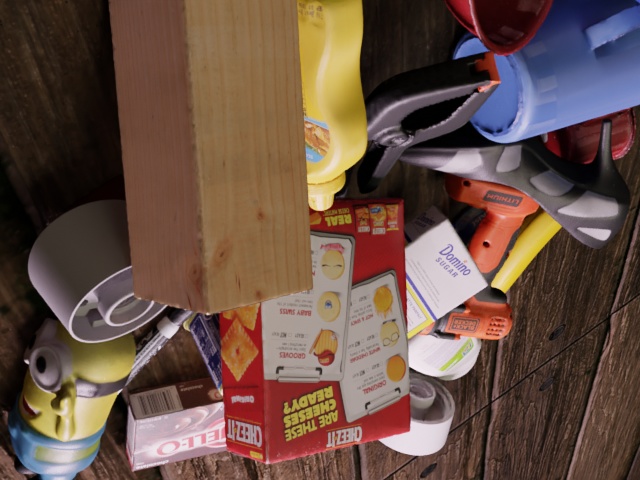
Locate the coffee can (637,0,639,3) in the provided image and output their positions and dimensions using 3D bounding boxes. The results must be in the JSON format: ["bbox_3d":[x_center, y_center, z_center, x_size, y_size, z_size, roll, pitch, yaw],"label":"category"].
[{"bbox_3d":[0.260,-0.259,0.870,0.102,0.140,0.103,-29,147,-22],"label":"coffee can"}]

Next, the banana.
[{"bbox_3d":[0.261,-0.001,1.294,0.198,0.037,0.069,-49,147,10],"label":"banana"}]

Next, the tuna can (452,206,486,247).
[{"bbox_3d":[0.179,-0.005,1.200,0.086,0.034,0.086,-29,147,-21],"label":"tuna can"}]

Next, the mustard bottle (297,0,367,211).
[{"bbox_3d":[-0.007,-0.103,0.768,0.058,0.096,0.192,-31,134,-30],"label":"mustard bottle"}]

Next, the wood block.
[{"bbox_3d":[-0.069,-0.066,0.689,0.090,0.091,0.206,-12,102,-40],"label":"wood block"}]

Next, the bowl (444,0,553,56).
[{"bbox_3d":[0.133,-0.227,0.820,0.161,0.055,0.162,-30,129,-45],"label":"bowl"}]

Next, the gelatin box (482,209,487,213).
[{"bbox_3d":[0.214,-0.069,1.164,0.089,0.030,0.073,-9,134,-43],"label":"gelatin box"}]

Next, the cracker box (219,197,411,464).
[{"bbox_3d":[-0.005,0.071,0.929,0.163,0.072,0.214,-4,93,-38],"label":"cracker box"}]

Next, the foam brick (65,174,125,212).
[{"bbox_3d":[-0.151,-0.001,0.815,0.053,0.051,0.078,-33,148,-13],"label":"foam brick"}]

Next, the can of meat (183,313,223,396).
[{"bbox_3d":[-0.063,0.095,0.988,0.101,0.084,0.058,-1,139,-40],"label":"can of meat"}]

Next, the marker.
[{"bbox_3d":[-0.154,0.096,0.964,0.121,0.020,0.020,-46,149,7],"label":"marker"}]

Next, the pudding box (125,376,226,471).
[{"bbox_3d":[-0.132,0.178,1.047,0.113,0.039,0.090,-7,137,-19],"label":"pudding box"}]

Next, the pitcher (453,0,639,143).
[{"bbox_3d":[0.249,-0.175,0.972,0.242,0.145,0.149,-21,132,-26],"label":"pitcher"}]

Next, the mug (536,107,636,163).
[{"bbox_3d":[0.268,-0.119,1.094,0.081,0.093,0.117,-20,179,-25],"label":"mug"}]

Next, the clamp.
[{"bbox_3d":[0.048,-0.094,0.853,0.164,0.036,0.210,6,155,-42],"label":"clamp"}]

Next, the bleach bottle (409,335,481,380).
[{"bbox_3d":[0.138,0.125,1.290,0.102,0.068,0.250,-42,151,0],"label":"bleach bottle"}]

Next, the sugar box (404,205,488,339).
[{"bbox_3d":[0.067,0.053,1.049,0.176,0.048,0.093,-34,117,0],"label":"sugar box"}]

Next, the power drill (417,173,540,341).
[{"bbox_3d":[0.138,0.015,1.107,0.184,0.057,0.188,8,114,-25],"label":"power drill"}]

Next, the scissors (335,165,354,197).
[{"bbox_3d":[-0.007,0.001,1.016,0.096,0.016,0.202,-28,146,-22],"label":"scissors"}]
